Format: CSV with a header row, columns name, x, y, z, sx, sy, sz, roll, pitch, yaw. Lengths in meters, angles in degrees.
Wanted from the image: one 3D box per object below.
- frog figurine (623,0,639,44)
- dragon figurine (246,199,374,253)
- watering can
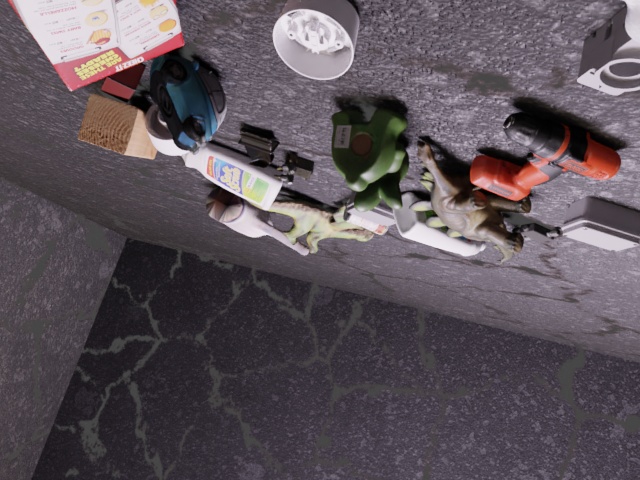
name,x,y,z,sx,sy,sz,roll,pitch,yaw
frog figurine,0.307,-0.182,0.384,0.158,0.126,0.135,29,130,-15
dragon figurine,0.004,-0.069,1.370,0.241,0.124,0.406,-15,153,33
watering can,-0.197,-0.059,1.518,0.351,0.104,0.222,27,178,39
